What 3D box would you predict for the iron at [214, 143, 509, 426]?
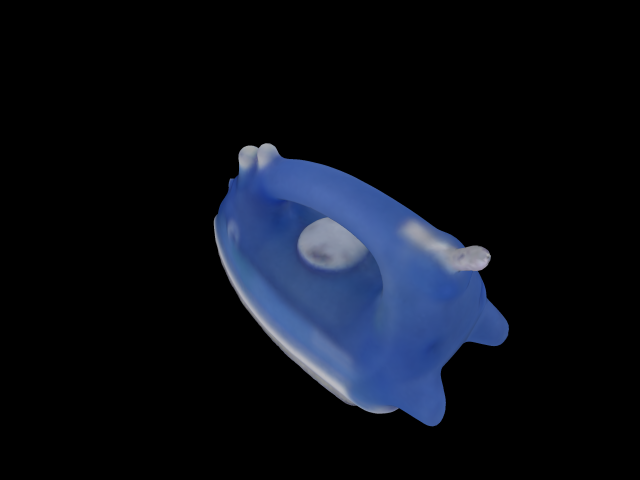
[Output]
[{"bbox_3d":[0.004,0.001,0.400,0.257,0.141,0.119,32,54,27],"label":"iron"}]
